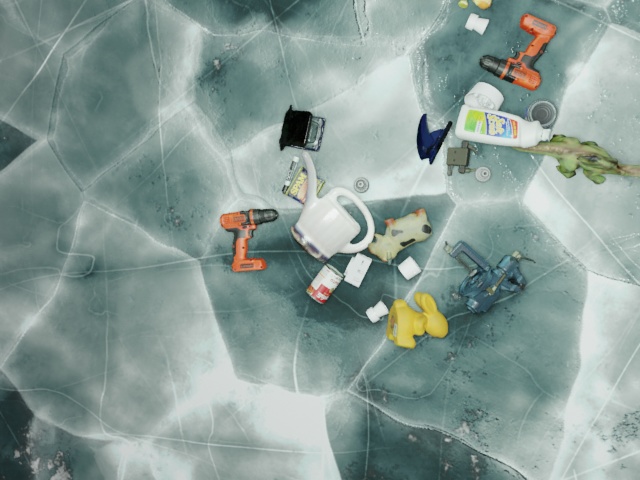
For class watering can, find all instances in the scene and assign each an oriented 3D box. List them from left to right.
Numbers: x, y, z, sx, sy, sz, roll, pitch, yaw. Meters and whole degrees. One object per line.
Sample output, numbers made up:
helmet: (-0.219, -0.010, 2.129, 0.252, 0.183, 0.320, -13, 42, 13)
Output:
watering can: (0.005, -0.076, 1.509, 0.224, 0.105, 0.344, -43, 108, 5)

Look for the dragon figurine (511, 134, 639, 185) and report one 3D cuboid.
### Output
dragon figurine: (0.701, -0.225, 1.380, 0.410, 0.244, 0.121, 13, 99, 5)
